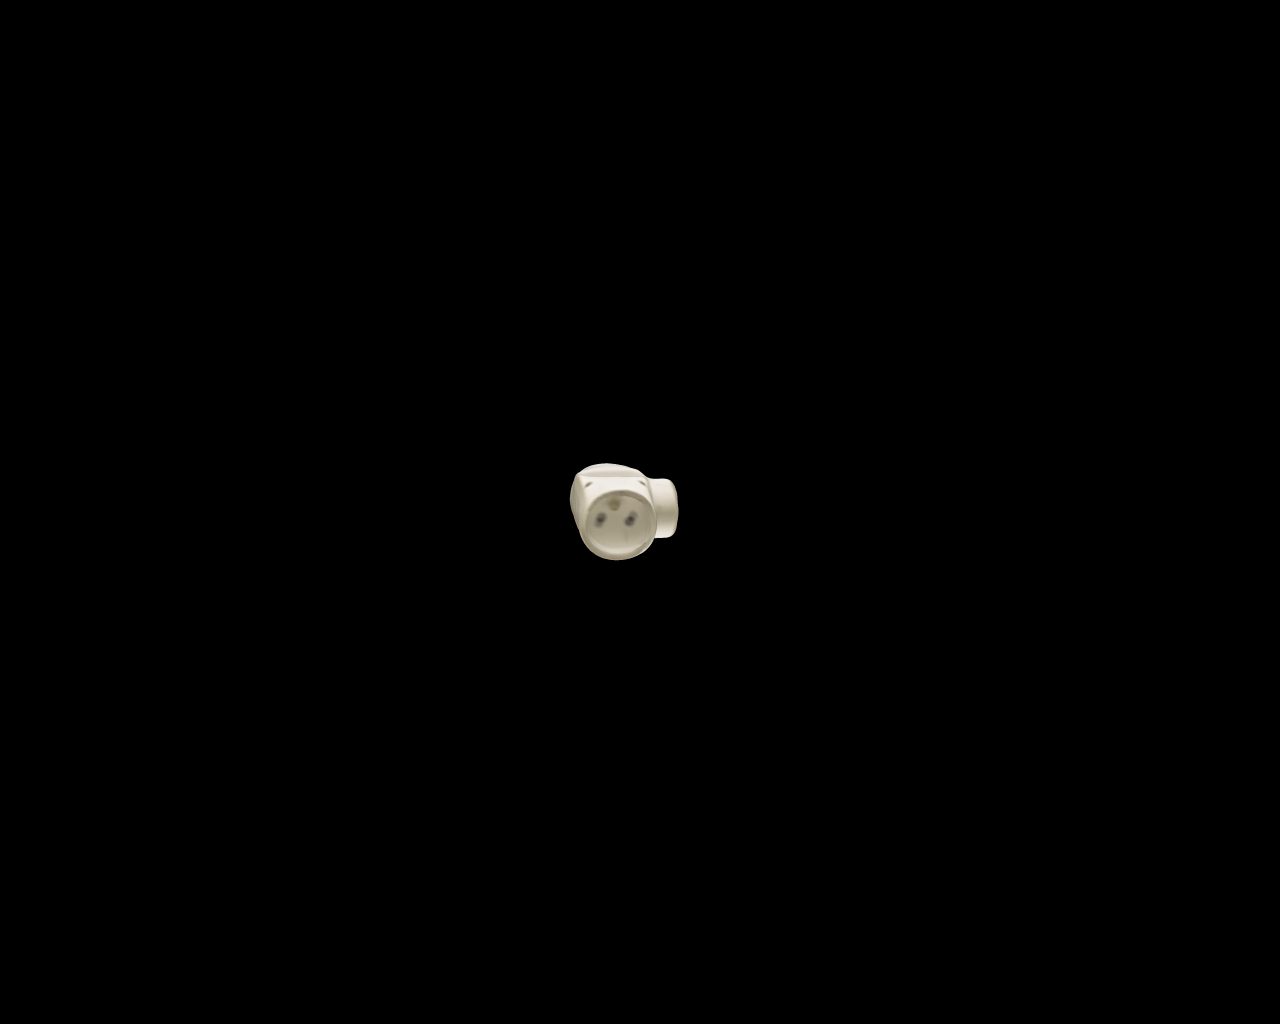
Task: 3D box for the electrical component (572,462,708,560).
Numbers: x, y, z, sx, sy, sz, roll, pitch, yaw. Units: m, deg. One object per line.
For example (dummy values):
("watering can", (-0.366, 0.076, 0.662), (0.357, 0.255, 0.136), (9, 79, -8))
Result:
("electrical component", (0.001, -0.003, 0.650), (0.079, 0.043, 0.077), (-2, 14, -7))
